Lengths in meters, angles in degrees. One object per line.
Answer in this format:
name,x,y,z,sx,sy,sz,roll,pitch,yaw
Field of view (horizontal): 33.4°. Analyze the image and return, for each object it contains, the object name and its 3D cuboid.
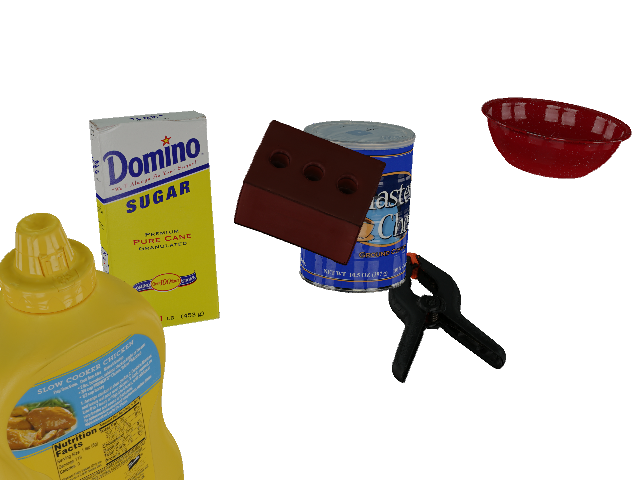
sugar box,-0.138,-0.016,0.894,0.093,0.176,0.048,-8,17,-20
clamp,0.129,0.081,1.148,0.120,0.171,0.039,3,-44,-8
foam brick,-0.007,-0.029,0.661,0.078,0.053,0.051,20,-30,3
coffee can,0.033,-0.034,0.997,0.103,0.140,0.103,2,17,-1
mustard bottle,-0.117,0.071,0.500,0.096,0.192,0.058,-26,43,-31
bowl,0.251,-0.108,1.162,0.162,0.055,0.162,6,23,-3
